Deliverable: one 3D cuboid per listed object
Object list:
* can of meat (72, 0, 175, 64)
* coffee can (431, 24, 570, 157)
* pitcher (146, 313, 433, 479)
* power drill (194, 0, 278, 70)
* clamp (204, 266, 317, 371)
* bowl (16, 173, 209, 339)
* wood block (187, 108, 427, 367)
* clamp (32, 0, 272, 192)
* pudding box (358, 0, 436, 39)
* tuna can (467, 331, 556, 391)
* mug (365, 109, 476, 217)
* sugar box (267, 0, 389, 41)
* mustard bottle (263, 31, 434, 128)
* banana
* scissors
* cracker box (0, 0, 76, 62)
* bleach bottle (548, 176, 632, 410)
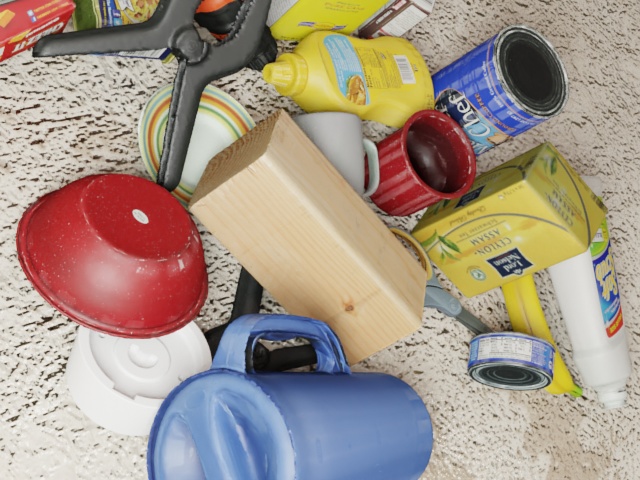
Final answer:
[{"bbox_3d":[-0.173,-0.211,0.946,0.083,0.058,0.102,-2,73,-33],"label":"can of meat"},{"bbox_3d":[0.172,-0.148,1.110,0.102,0.141,0.103,13,66,-31],"label":"coffee can"},{"bbox_3d":[-0.009,0.152,0.839,0.145,0.149,0.242,50,22,25],"label":"pitcher"},{"bbox_3d":[-0.089,-0.272,0.999,0.184,0.057,0.187,52,29,-56],"label":"power drill"},{"bbox_3d":[-0.066,0.088,0.920,0.171,0.039,0.120,-36,90,-44],"label":"clamp"},{"bbox_3d":[-0.153,-0.001,0.844,0.162,0.055,0.162,20,40,-18],"label":"bowl"},{"bbox_3d":[-0.006,0.002,0.926,0.206,0.091,0.090,48,28,-20],"label":"wood block"},{"bbox_3d":[-0.110,-0.152,0.895,0.210,0.036,0.164,-39,114,-13],"label":"clamp"},{"bbox_3d":[0.091,-0.268,1.132,0.039,0.090,0.113,32,58,-19],"label":"pudding box"},{"bbox_3d":[0.189,0.121,1.057,0.086,0.086,0.033,22,63,-27],"label":"tuna can"},{"bbox_3d":[0.104,-0.074,1.072,0.117,0.082,0.093,-12,80,-37],"label":"mug"},{"bbox_3d":[0.026,-0.248,1.022,0.093,0.177,0.048,-2,74,-36],"label":"sugar box"},{"bbox_3d":[0.024,-0.160,1.056,0.191,0.058,0.096,-3,69,-40],"label":"mustard bottle"},{"bbox_3d":[0.224,0.083,1.130,0.069,0.037,0.198,-13,83,-67],"label":"banana"},{"bbox_3d":[0.117,0.074,1.068,0.201,0.016,0.096,50,54,-9],"label":"scissors"},{"bbox_3d":[-0.319,-0.226,0.825,0.164,0.072,0.213,-35,94,-25],"label":"cracker box"},{"bbox_3d":[0.295,0.058,1.168,0.102,0.068,0.251,-4,79,-55],"label":"bleach bottle"}]
